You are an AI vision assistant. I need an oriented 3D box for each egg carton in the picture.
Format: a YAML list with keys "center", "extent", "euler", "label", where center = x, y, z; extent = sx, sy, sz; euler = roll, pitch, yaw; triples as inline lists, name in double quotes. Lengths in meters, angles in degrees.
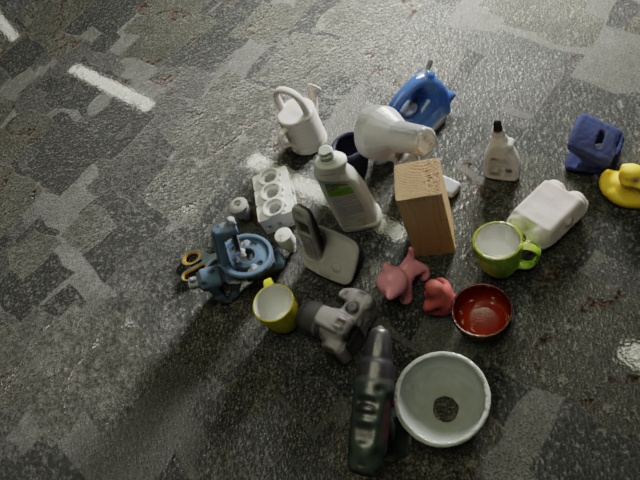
- center: [0.456, -0.050, 1.148]
  extent: [0.150, 0.070, 0.107]
  euler: [-43, 54, -10]
  label: "egg carton"

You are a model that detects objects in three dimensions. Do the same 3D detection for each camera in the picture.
- center: [0.025, 0.154, 1.155]
  extent: [0.136, 0.101, 0.143]
  euler: [21, 67, 31]
  label: "camera"

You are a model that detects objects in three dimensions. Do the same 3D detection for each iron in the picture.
- center: [0.205, -0.308, 1.370]
  extent: [0.118, 0.142, 0.258]
  euler: [34, 74, 35]
  label: "iron"

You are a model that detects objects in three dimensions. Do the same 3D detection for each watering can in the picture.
- center: [-0.055, -0.319, 1.443]
  extent: [0.100, 0.194, 0.173]
  euler: [0, 58, 21]
  label: "watering can"

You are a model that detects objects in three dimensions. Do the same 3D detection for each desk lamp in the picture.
- center: [0.190, -0.185, 1.248]
  extent: [0.202, 0.214, 0.118]
  euler: [30, 72, 34]
  label: "desk lamp"

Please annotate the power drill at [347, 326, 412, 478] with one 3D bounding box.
- center: [0.103, 0.287, 0.969]
  extent: [0.075, 0.209, 0.229]
  euler: [0, 58, 21]
  label: "power drill"

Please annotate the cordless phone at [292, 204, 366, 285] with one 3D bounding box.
- center: [0.011, 0.004, 1.208]
  extent: [0.147, 0.185, 0.094]
  euler: [21, 67, 31]
  label: "cordless phone"

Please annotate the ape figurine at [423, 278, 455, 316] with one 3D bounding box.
- center: [0.228, 0.106, 1.116]
  extent: [0.078, 0.092, 0.076]
  euler: [-42, 53, -10]
  label: "ape figurine"

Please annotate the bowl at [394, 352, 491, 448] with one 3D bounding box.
- center: [0.218, 0.287, 1.010]
  extent: [0.167, 0.075, 0.167]
  euler: [-10, 55, 15]
  label: "bowl"

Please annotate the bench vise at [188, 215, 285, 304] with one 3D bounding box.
- center: [-0.196, 0.048, 1.235]
  extent: [0.207, 0.220, 0.121]
  euler: [-40, 53, -8]
  label: "bench vise"

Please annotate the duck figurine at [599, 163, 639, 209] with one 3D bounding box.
- center: [0.604, -0.118, 1.127]
  extent: [0.077, 0.086, 0.104]
  euler: [-44, 54, -11]
  label: "duck figurine"

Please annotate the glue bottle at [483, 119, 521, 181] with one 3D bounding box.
- center: [0.380, -0.192, 1.206]
  extent: [0.078, 0.173, 0.037]
  euler: [12, 63, 27]
  label: "glue bottle"

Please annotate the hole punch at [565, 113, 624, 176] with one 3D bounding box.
- center: [0.572, -0.200, 1.190]
  extent: [0.100, 0.091, 0.109]
  euler: [16, 65, 29]
  label: "hole punch"

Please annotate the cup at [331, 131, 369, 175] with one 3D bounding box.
- center: [0.088, -0.209, 1.378]
  extent: [0.091, 0.095, 0.118]
  euler: [27, 70, 33]
  label: "cup"

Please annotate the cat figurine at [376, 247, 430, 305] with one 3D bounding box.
- center: [0.159, 0.072, 1.149]
  extent: [0.067, 0.118, 0.128]
  euler: [25, 69, 32]
  label: "cat figurine"
